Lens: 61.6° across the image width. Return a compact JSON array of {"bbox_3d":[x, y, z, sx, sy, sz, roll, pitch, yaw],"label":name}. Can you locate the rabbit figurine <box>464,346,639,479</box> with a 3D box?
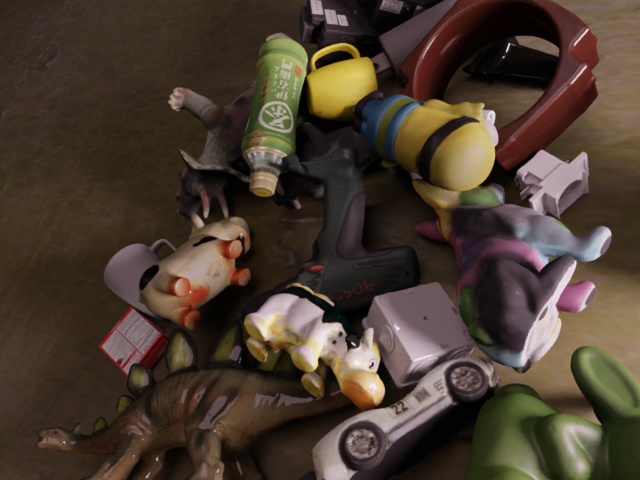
[{"bbox_3d":[0.227,0.178,0.440,0.170,0.121,0.159,-9,36,38],"label":"rabbit figurine"}]

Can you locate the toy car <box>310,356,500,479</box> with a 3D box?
[{"bbox_3d":[0.086,0.175,0.501,0.202,0.073,0.056,-25,36,-18],"label":"toy car"}]

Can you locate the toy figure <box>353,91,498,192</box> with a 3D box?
[{"bbox_3d":[0.111,-0.111,0.599,0.180,0.082,0.089,30,71,34],"label":"toy figure"}]

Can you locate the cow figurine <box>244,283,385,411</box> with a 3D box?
[{"bbox_3d":[0.008,0.108,0.564,0.168,0.068,0.098,24,49,28],"label":"cow figurine"}]

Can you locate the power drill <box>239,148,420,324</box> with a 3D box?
[{"bbox_3d":[-0.001,-0.002,0.658,0.232,0.086,0.207,-8,75,17],"label":"power drill"}]

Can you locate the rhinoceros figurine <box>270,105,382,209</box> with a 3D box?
[{"bbox_3d":[0.012,-0.109,0.757,0.190,0.073,0.112,-24,64,11],"label":"rhinoceros figurine"}]

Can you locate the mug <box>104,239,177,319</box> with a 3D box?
[{"bbox_3d":[-0.240,0.058,0.783,0.107,0.080,0.109,38,77,27],"label":"mug"}]

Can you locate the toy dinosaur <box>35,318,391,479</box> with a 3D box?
[{"bbox_3d":[-0.112,0.193,0.615,0.472,0.104,0.198,-8,53,11],"label":"toy dinosaur"}]

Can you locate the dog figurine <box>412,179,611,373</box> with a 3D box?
[{"bbox_3d":[0.167,0.014,0.568,0.191,0.108,0.219,-36,44,-23],"label":"dog figurine"}]

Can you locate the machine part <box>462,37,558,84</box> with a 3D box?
[{"bbox_3d":[0.268,-0.235,0.716,0.084,0.039,0.139,-46,50,-12],"label":"machine part"}]

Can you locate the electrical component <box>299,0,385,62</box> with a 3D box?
[{"bbox_3d":[0.035,-0.337,0.850,0.134,0.058,0.115,3,53,-11],"label":"electrical component"}]

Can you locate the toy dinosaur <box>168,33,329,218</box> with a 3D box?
[{"bbox_3d":[-0.081,-0.194,0.831,0.405,0.131,0.192,-38,69,-8],"label":"toy dinosaur"}]

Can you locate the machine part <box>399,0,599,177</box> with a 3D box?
[{"bbox_3d":[0.212,-0.193,0.658,0.201,0.087,0.202,-46,53,16],"label":"machine part"}]

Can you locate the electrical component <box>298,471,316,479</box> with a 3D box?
[{"bbox_3d":[0.003,0.260,0.529,0.119,0.074,0.048,-40,52,6],"label":"electrical component"}]

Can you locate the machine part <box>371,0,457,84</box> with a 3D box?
[{"bbox_3d":[0.176,-0.299,0.778,0.243,0.079,0.079,-25,53,11],"label":"machine part"}]

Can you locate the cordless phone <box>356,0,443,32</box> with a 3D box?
[{"bbox_3d":[0.113,-0.405,0.836,0.088,0.146,0.184,119,144,-44],"label":"cordless phone"}]

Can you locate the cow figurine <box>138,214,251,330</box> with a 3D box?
[{"bbox_3d":[-0.161,0.031,0.722,0.127,0.085,0.195,8,35,31],"label":"cow figurine"}]

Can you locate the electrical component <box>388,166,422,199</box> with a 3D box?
[{"bbox_3d":[0.117,-0.084,0.685,0.021,0.063,0.094,-43,53,-2],"label":"electrical component"}]
